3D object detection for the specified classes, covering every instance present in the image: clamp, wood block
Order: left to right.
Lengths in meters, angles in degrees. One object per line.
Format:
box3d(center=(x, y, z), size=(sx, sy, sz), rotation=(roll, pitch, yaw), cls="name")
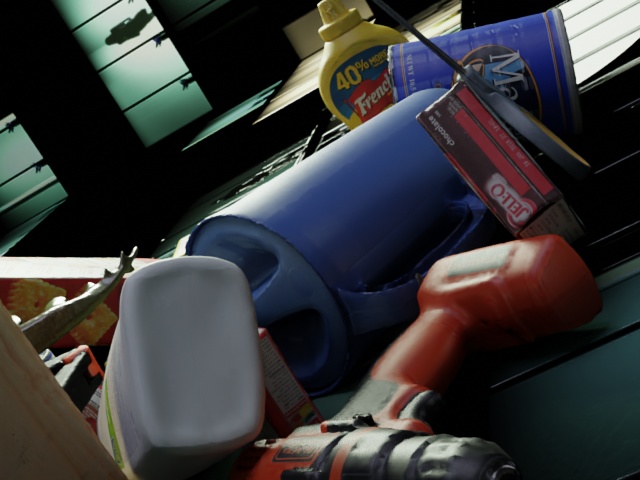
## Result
box3d(center=(-0.187, 0.117, 0.579), size=(0.091, 0.206, 0.090), rotation=(-19, 18, 43), cls="wood block")
box3d(center=(-0.219, 0.128, 0.690), size=(0.120, 0.039, 0.171), rotation=(6, 34, 40), cls="clamp")

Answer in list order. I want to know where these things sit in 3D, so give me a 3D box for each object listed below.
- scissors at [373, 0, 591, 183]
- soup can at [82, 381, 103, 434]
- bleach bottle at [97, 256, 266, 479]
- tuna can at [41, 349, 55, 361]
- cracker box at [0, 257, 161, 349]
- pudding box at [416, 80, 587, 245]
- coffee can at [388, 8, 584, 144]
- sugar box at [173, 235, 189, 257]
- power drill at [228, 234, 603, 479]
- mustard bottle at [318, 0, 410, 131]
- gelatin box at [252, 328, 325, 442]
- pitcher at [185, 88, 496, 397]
box3d(center=(0.123, -0.112, 0.796), size=(0.016, 0.202, 0.096), rotation=(-50, -15, 14), cls="scissors")
box3d(center=(-0.183, 0.151, 0.744), size=(0.069, 0.068, 0.102), rotation=(-20, 18, 40), cls="soup can")
box3d(center=(-0.097, 0.092, 0.628), size=(0.068, 0.102, 0.251), rotation=(-4, -16, -20), cls="bleach bottle")
box3d(center=(-0.303, 0.149, 1.090), size=(0.086, 0.033, 0.086), rotation=(-30, 14, 8), cls="tuna can")
box3d(center=(-0.239, 0.057, 0.989), size=(0.213, 0.072, 0.164), rotation=(1, 5, -17), cls="cracker box")
box3d(center=(0.108, -0.035, 0.618), size=(0.039, 0.090, 0.113), rotation=(-40, -22, 11), cls="pudding box")
box3d(center=(0.135, -0.123, 0.869), size=(0.140, 0.103, 0.102), rotation=(-10, 18, 12), cls="coffee can")
box3d(center=(-0.069, -0.015, 1.138), size=(0.176, 0.048, 0.093), rotation=(-27, 14, 6), cls="sugar box")
box3d(center=(0.059, 0.072, 0.515), size=(0.187, 0.057, 0.185), rotation=(-41, 16, -35), cls="power drill")
box3d(center=(0.054, -0.139, 0.990), size=(0.096, 0.191, 0.058), rotation=(-29, 14, 11), cls="mustard bottle")
box3d(center=(-0.041, 0.088, 0.646), size=(0.030, 0.073, 0.089), rotation=(-36, 14, -23), cls="gelatin box")
box3d(center=(0.040, -0.011, 0.730), size=(0.242, 0.149, 0.145), rotation=(-39, -17, -39), cls="pitcher")
